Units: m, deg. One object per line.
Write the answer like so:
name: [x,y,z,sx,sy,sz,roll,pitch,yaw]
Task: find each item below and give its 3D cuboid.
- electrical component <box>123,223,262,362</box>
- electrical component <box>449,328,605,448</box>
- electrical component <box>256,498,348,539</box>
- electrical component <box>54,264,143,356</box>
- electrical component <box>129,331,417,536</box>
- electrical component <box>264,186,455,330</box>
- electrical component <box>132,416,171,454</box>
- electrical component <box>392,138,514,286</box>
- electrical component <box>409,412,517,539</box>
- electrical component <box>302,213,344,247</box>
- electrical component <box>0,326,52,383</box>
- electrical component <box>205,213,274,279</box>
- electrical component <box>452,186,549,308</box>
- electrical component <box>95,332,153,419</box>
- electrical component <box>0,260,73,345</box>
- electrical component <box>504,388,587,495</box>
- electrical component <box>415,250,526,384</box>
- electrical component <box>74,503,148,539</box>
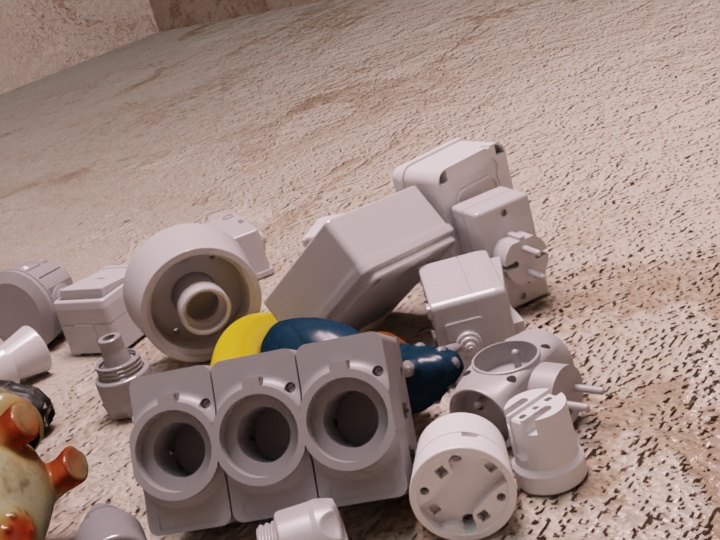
electrical component: [-0.131,0.022,0.866,0.108,0.108,0.060,-21,27,-15]
electrical component: [0.107,0.072,0.643,0.079,0.044,0.077,3,27,41]
electrical component: [-0.037,0.146,0.559,0.062,0.043,0.043,-18,20,-1]
electrical component: [-0.220,0.028,0.975,0.062,0.061,0.096,-3,23,30]
electrical component: [-0.048,0.093,0.613,0.150,0.089,0.062,-12,-9,11]
electrical component: [0.000,0.000,0.804,0.109,0.056,0.108,-25,-18,-46]
electrical component: [-0.116,0.111,0.690,0.045,0.055,0.045,-14,20,5]
electrical component: [0.080,-0.042,0.861,0.078,0.113,0.057,-29,25,-32]
electrical component: [0.055,0.108,0.575,0.055,0.055,0.047,-13,17,9]
electrical component: [-0.004,-0.015,0.929,0.096,0.061,0.061,-8,22,20]
electrical component: [-0.301,0.080,0.924,0.045,0.045,0.055,6,30,46]
electrical component: [-0.142,-0.014,1.045,0.100,0.048,0.100,-22,21,-16]
electrical component: [0.114,-0.011,0.800,0.047,0.083,0.076,-23,21,-18]
electrical component: [-0.180,0.078,0.814,0.043,0.062,0.043,-14,20,5]
electrical component: [-0.307,0.032,1.005,0.080,0.080,0.051,-5,18,26]
electrical component: [0.101,0.093,0.590,0.040,0.046,0.040,-14,20,5]
electrical component: [0.079,0.033,0.742,0.061,0.061,0.096,-15,20,2]
electrical component: [-0.144,0.156,0.616,0.040,0.040,0.078,-22,21,-16]
